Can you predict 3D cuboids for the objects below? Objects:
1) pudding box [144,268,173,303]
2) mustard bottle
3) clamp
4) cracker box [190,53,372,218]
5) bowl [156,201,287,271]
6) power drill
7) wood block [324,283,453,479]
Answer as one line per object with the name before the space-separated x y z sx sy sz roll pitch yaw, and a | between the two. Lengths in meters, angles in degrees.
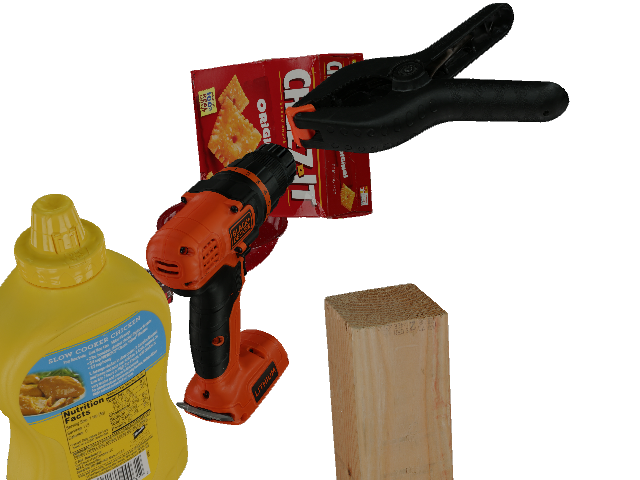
pudding box | -0.220 0.056 1.088 0.114 0.039 0.090 5 19 21
mustard bottle | -0.119 0.061 0.531 0.096 0.192 0.058 -25 42 -30
clamp | 0.067 -0.090 0.670 0.171 0.039 0.120 -24 36 -3
cracker box | -0.046 -0.108 1.130 0.071 0.164 0.214 -10 9 -41
bowl | -0.122 0.000 1.327 0.162 0.055 0.162 1 27 -1
power drill | -0.066 0.033 0.835 0.057 0.188 0.184 10 32 25
wood block | 0.063 0.154 0.974 0.090 0.206 0.091 -8 18 -15
